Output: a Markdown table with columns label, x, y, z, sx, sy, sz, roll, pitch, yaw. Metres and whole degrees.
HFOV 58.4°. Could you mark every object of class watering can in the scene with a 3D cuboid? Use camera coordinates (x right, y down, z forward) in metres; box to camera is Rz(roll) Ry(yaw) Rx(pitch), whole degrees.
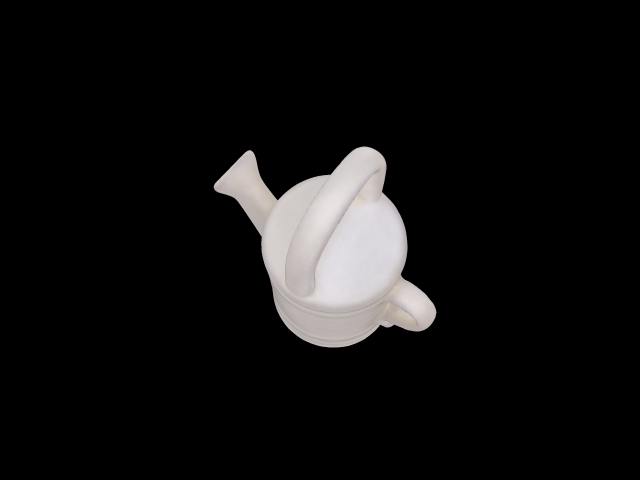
| label | x | y | z | sx | sy | sz | roll | pitch | yaw |
| --- | --- | --- | --- | --- | --- | --- | --- | --- | --- |
| watering can | 0.002 | 0.003 | 0.399 | 0.172 | 0.194 | 0.101 | 14 | 68 | 6 |
